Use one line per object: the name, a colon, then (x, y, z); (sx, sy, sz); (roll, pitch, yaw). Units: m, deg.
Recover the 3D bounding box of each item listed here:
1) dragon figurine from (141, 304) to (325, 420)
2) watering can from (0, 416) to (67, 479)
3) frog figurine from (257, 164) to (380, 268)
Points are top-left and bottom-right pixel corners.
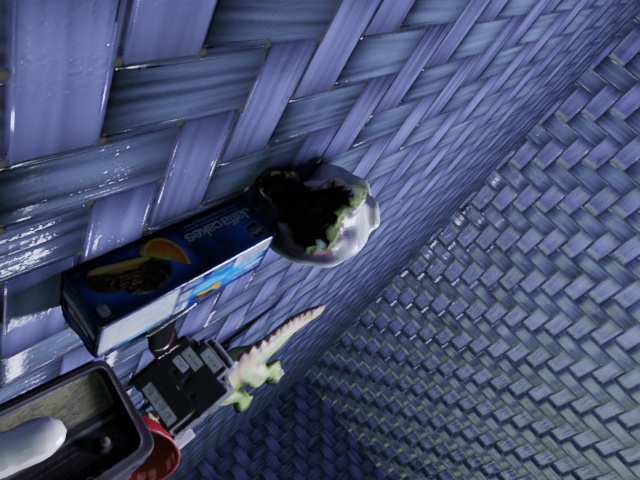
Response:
dragon figurine: (-0.175, 0.239, 0.974); (0.411, 0.123, 0.240); (-44, 158, -1)
watering can: (-0.340, 0.192, 0.269); (0.347, 0.106, 0.220); (3, 134, -47)
frog figurine: (0.002, -0.031, 0.615); (0.137, 0.123, 0.160); (-11, 180, 10)
